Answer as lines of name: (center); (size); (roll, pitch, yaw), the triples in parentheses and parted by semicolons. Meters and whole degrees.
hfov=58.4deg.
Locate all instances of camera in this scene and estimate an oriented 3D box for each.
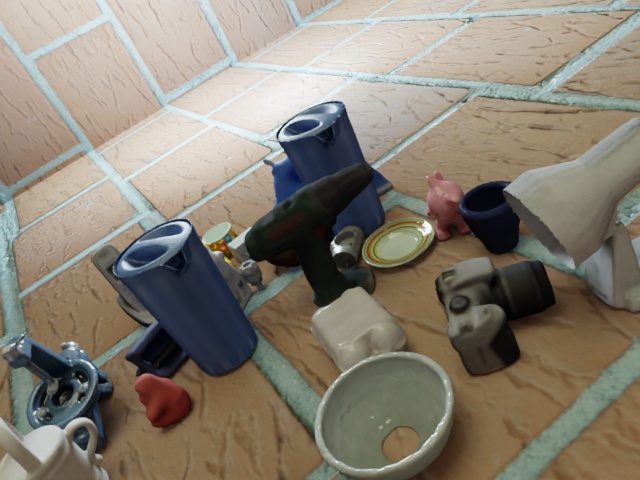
camera: (0.225, 0.076, 0.729); (0.136, 0.101, 0.143); (-19, 31, 14)

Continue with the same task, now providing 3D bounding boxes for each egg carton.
egg carton: (0.054, 0.132, 0.813); (0.107, 0.069, 0.150); (-33, 30, -10)

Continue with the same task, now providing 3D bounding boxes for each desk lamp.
desk lamp: (0.340, -0.024, 0.677); (0.203, 0.214, 0.117); (-27, 30, 1)

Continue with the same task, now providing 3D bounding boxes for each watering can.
watering can: (-0.388, 0.309, 0.772); (0.100, 0.194, 0.173); (-5, 37, 33)

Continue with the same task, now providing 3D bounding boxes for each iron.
iron: (0.009, -0.137, 1.191); (0.257, 0.142, 0.119); (-13, 33, 24)

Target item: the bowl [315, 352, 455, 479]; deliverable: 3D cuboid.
bowl: (0.082, 0.214, 0.659); (0.167, 0.075, 0.167); (-20, 31, 13)

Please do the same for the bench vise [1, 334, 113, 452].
bench vise: (-0.430, 0.221, 0.915); (0.122, 0.220, 0.206); (-40, 32, -20)

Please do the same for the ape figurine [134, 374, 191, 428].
ape figurine: (-0.246, 0.237, 0.870); (0.076, 0.092, 0.078); (-14, 33, 23)

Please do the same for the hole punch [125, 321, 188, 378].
hole punch: (-0.286, 0.177, 0.996); (0.100, 0.091, 0.109); (2, 41, 41)

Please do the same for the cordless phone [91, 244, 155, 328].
cordless phone: (-0.346, 0.064, 1.123); (0.093, 0.185, 0.148); (3, 42, 42)

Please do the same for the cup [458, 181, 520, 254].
cup: (0.276, -0.035, 0.865); (0.118, 0.095, 0.091); (-31, 30, -6)

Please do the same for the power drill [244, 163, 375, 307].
power drill: (0.008, 0.003, 0.908); (0.229, 0.209, 0.075); (-22, 31, 9)

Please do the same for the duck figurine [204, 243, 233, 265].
duck figurine: (-0.232, 0.042, 1.166); (0.104, 0.086, 0.078); (3, 42, 41)

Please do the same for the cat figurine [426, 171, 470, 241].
cat figurine: (0.207, -0.067, 0.948); (0.067, 0.118, 0.128); (-18, 31, 16)

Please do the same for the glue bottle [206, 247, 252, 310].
glue bottle: (-0.184, 0.057, 1.015); (0.037, 0.173, 0.078); (-8, 36, 31)
